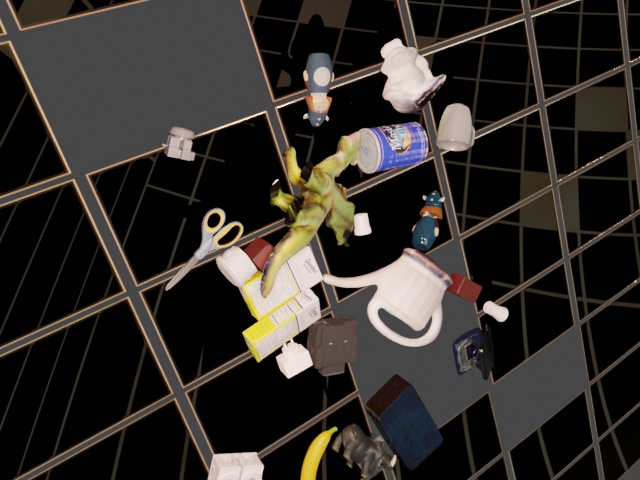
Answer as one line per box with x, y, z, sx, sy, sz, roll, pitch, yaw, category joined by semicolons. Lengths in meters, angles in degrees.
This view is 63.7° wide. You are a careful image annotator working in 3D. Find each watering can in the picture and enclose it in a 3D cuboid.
0.187;0.116;1.267;0.345;0.104;0.226;38;80;-18;watering can

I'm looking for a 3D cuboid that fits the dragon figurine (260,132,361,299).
0.003;-0.056;1.119;0.240;0.122;0.413;24;79;-44;dragon figurine

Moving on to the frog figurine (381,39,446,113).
0.195;-0.379;1.201;0.160;0.122;0.138;43;86;9;frog figurine
